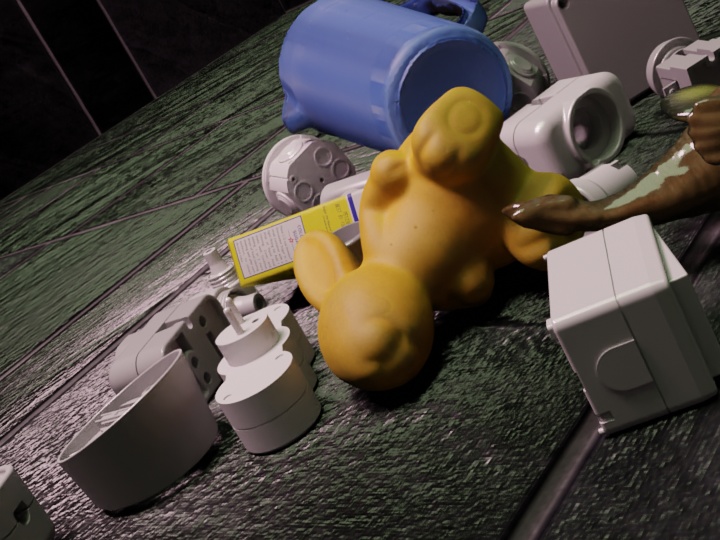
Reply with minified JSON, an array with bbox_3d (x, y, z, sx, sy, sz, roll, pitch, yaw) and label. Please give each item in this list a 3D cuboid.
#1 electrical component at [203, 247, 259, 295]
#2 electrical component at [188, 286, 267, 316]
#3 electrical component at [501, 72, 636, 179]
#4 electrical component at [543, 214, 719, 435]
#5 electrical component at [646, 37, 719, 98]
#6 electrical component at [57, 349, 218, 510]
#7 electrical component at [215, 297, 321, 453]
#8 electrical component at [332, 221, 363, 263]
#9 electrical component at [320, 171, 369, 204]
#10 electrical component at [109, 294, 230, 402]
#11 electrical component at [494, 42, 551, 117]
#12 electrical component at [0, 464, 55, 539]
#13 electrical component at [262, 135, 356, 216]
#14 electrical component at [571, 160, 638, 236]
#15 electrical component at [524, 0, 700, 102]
[{"bbox_3d":[-0.106,0.010,0.865,0.035,0.061,0.035,-26,18,9],"label":"electrical component"},{"bbox_3d":[-0.101,0.033,0.826,0.062,0.043,0.043,-17,21,30],"label":"electrical component"},{"bbox_3d":[0.155,-0.103,0.794,0.095,0.053,0.059,-38,20,-26],"label":"electrical component"},{"bbox_3d":[0.125,0.019,0.493,0.061,0.061,0.096,-23,19,17],"label":"electrical component"},{"bbox_3d":[0.244,-0.145,0.790,0.066,0.048,0.055,-33,26,-11],"label":"electrical component"},{"bbox_3d":[-0.139,0.099,0.668,0.099,0.064,0.099,-26,18,9],"label":"electrical component"},{"bbox_3d":[-0.066,0.051,0.673,0.052,0.073,0.138,-28,18,4],"label":"electrical component"},{"bbox_3d":[0.000,0.000,0.743,0.045,0.055,0.045,-26,18,9],"label":"electrical component"},{"bbox_3d":[0.001,-0.054,0.907,0.077,0.043,0.079,-15,22,37],"label":"electrical component"},{"bbox_3d":[-0.134,0.065,0.770,0.059,0.053,0.095,-20,20,25],"label":"electrical component"},{"bbox_3d":[0.124,-0.154,0.942,0.080,0.080,0.051,-18,26,31],"label":"electrical component"},{"bbox_3d":[-0.235,0.165,0.640,0.095,0.059,0.053,-23,19,17],"label":"electrical component"},{"bbox_3d":[-0.047,-0.087,1.014,0.080,0.080,0.051,-36,24,-21],"label":"electrical component"},{"bbox_3d":[0.148,-0.044,0.668,0.046,0.040,0.040,-33,17,-32],"label":"electrical component"},{"bbox_3d":[0.208,-0.197,0.881,0.109,0.108,0.056,-32,15,-10],"label":"electrical component"}]
